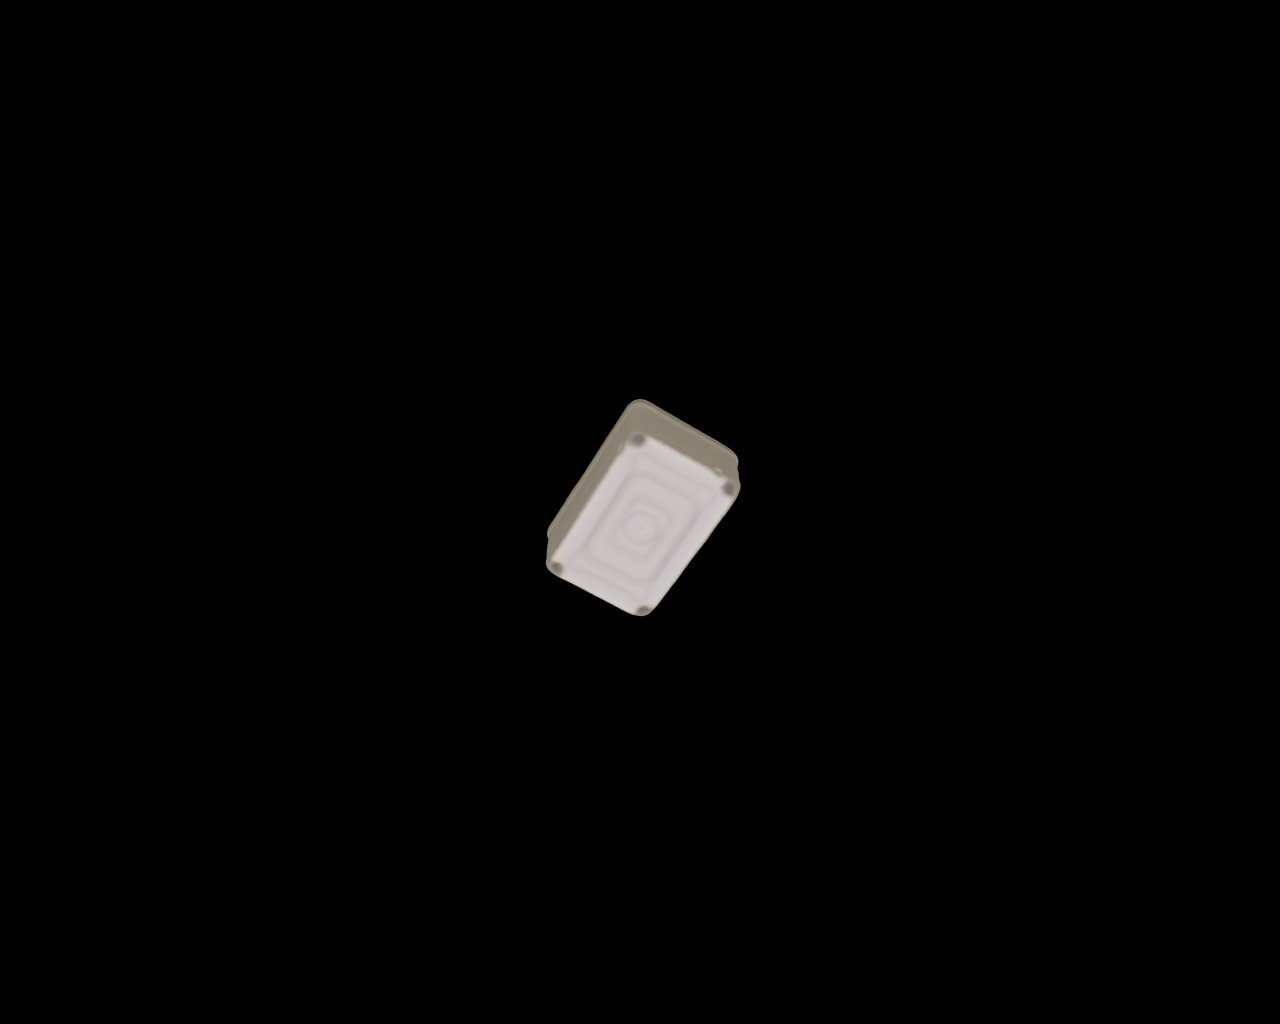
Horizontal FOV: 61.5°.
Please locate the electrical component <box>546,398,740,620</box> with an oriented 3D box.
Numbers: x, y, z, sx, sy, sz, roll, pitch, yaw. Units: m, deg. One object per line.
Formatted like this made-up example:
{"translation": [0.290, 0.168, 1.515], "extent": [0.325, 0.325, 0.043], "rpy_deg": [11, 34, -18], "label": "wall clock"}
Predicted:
{"translation": [0.001, -0.003, 0.650], "extent": [0.078, 0.113, 0.057], "rpy_deg": [29, 24, -14], "label": "electrical component"}
